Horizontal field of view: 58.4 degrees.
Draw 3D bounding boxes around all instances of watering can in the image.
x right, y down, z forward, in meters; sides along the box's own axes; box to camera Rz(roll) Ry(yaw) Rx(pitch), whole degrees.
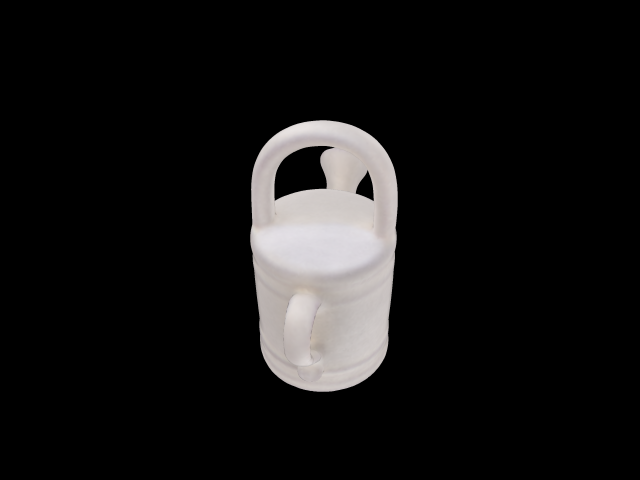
[{"bbox_3d":[0.001,0.001,0.400,0.101,0.194,0.172,-7,40,-8],"label":"watering can"}]
